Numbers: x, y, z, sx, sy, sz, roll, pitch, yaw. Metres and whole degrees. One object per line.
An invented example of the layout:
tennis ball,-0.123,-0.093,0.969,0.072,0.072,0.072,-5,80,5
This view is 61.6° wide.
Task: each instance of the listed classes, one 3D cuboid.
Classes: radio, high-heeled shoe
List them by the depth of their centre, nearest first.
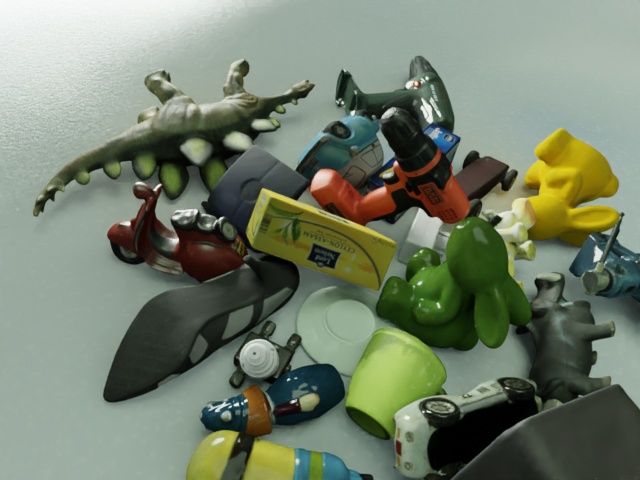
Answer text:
radio,0.183,0.217,0.466,0.131,0.229,0.073,-10,53,-24
high-heeled shoe,-0.130,0.103,0.638,0.249,0.145,0.086,-41,66,-4

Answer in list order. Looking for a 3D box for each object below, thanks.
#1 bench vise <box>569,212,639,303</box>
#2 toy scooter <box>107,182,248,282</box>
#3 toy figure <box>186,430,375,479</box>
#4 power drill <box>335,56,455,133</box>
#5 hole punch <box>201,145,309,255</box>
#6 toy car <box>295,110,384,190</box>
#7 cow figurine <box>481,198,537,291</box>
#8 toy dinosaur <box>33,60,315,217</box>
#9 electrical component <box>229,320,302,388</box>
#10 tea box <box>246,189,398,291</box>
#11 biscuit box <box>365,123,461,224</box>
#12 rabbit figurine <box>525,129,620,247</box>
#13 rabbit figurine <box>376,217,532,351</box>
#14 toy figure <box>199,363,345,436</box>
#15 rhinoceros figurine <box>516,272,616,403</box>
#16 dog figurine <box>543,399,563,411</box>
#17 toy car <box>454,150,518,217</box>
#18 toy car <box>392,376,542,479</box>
bench vise,0.456,0.076,0.687,0.223,0.128,0.241,11,28,-37
toy scooter,-0.175,-0.010,0.662,0.184,0.135,0.075,12,47,-1
toy figure,-0.036,0.233,0.511,0.180,0.082,0.089,5,52,-3
power drill,0.136,-0.264,0.984,0.207,0.086,0.232,0,51,-20
hole punch,-0.085,-0.057,0.753,0.142,0.092,0.116,37,57,16
toy car,0.045,-0.128,0.837,0.103,0.109,0.161,51,45,4
cow figurine,0.246,0.011,0.754,0.098,0.068,0.167,-6,39,41
toy dinosaur,-0.202,-0.161,0.814,0.471,0.105,0.199,-24,60,-22
electrical component,-0.064,0.139,0.626,0.063,0.021,0.094,25,49,11
tea box,-0.001,-0.002,0.675,0.169,0.068,0.098,21,5,-17
biscuit box,0.149,-0.110,0.856,0.063,0.059,0.203,33,51,18
rabbit figurine,0.369,-0.057,0.833,0.162,0.121,0.173,43,69,14
rabbit figurine,0.164,0.056,0.632,0.121,0.170,0.159,-25,62,-36
toy figure,-0.049,0.175,0.570,0.154,0.064,0.058,-14,68,-22
rhinoceros figurine,0.301,0.124,0.675,0.112,0.073,0.190,11,49,11
dog figurine,0.340,0.253,0.558,0.190,0.121,0.172,17,81,-17
toy car,0.239,-0.085,0.850,0.089,0.053,0.202,30,41,26
toy car,0.161,0.194,0.564,0.202,0.073,0.056,-4,5,-32
